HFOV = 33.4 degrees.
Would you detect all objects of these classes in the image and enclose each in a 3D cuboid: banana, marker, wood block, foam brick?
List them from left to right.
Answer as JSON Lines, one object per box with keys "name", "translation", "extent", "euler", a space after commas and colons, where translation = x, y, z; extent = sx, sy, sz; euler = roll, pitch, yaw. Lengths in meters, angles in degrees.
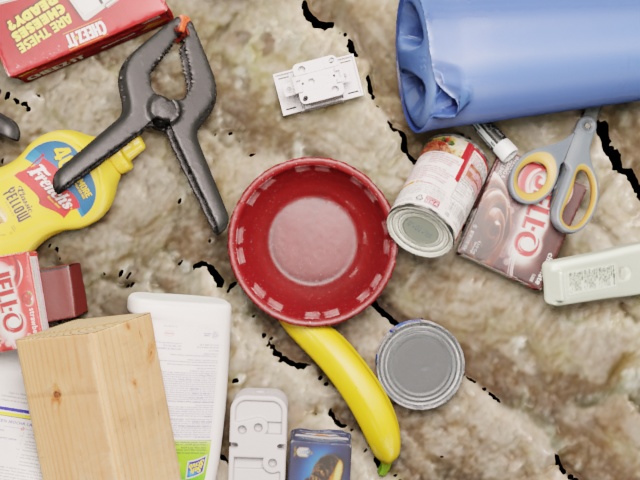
{"name": "foam brick", "translation": [-0.270, 0.054, 1.033], "extent": [0.078, 0.053, 0.051], "euler": [-10, 91, 1]}
{"name": "wood block", "translation": [-0.193, 0.177, 0.959], "extent": [0.091, 0.090, 0.206], "euler": [-7, 95, 28]}
{"name": "banana", "translation": [0.026, 0.141, 1.029], "extent": [0.070, 0.037, 0.198], "euler": [-31, 90, 43]}
{"name": "marker", "translation": [0.145, -0.124, 1.026], "extent": [0.020, 0.020, 0.121], "euler": [-38, 71, 1]}

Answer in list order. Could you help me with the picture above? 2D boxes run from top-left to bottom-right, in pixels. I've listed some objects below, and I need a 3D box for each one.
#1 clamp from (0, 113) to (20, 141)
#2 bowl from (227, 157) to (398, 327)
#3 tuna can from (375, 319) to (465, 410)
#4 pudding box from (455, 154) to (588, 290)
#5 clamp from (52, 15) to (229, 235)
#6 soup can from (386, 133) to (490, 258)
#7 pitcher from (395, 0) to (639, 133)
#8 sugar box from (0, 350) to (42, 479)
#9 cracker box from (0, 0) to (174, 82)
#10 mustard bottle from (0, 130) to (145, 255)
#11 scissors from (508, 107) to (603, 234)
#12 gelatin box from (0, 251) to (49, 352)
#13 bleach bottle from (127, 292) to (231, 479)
{"name": "clamp", "translation": [-0.368, -0.139, 1.034], "extent": [0.120, 0.039, 0.171], "euler": [-23, 91, -1]}
{"name": "bowl", "translation": [-0.007, 0.001, 1.030], "extent": [0.162, 0.055, 0.162], "euler": [0, 92, 0]}
{"name": "tuna can", "translation": [0.097, 0.121, 1.044], "extent": [0.086, 0.034, 0.086], "euler": [0, 92, 0]}
{"name": "pudding box", "translation": [0.194, -0.020, 1.037], "extent": [0.090, 0.039, 0.113], "euler": [25, 91, 0]}
{"name": "clamp", "translation": [-0.142, -0.111, 1.010], "extent": [0.164, 0.036, 0.210], "euler": [22, 71, -14]}
{"name": "soup can", "translation": [0.111, -0.042, 0.999], "extent": [0.068, 0.069, 0.102], "euler": [31, 54, -1]}
{"name": "pitcher", "translation": [0.193, -0.181, 0.980], "extent": [0.242, 0.145, 0.149], "euler": [-6, 85, -8]}
{"name": "sugar box", "translation": [-0.276, 0.192, 1.003], "extent": [0.093, 0.048, 0.176], "euler": [10, 59, 0]}
{"name": "cracker box", "translation": [-0.255, -0.280, 1.015], "extent": [0.164, 0.072, 0.214], "euler": [-22, 92, 2]}
{"name": "mustard bottle", "translation": [-0.256, -0.051, 1.027], "extent": [0.191, 0.058, 0.096], "euler": [-28, 93, 0]}
{"name": "scissors", "translation": [0.235, -0.105, 1.022], "extent": [0.096, 0.016, 0.201], "euler": [12, 76, -5]}
{"name": "gelatin box", "translation": [-0.295, 0.059, 0.990], "extent": [0.073, 0.030, 0.089], "euler": [-9, 91, 1]}
{"name": "bleach bottle", "translation": [-0.144, 0.180, 1.028], "extent": [0.102, 0.068, 0.251], "euler": [5, 93, -14]}
